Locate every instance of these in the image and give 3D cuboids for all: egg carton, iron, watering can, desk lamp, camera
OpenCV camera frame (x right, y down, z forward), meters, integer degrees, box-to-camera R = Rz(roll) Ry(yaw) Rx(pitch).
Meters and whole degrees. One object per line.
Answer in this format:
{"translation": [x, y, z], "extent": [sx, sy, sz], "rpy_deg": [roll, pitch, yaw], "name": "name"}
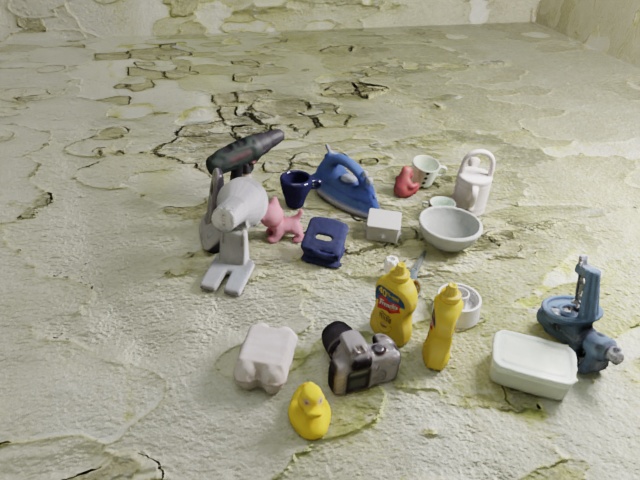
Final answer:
{"translation": [-0.105, 0.227, 1.119], "extent": [0.107, 0.069, 0.150], "rpy_deg": [8, 36, 5], "name": "egg carton"}
{"translation": [0.088, -0.169, 1.632], "extent": [0.119, 0.141, 0.257], "rpy_deg": [-25, 45, -35], "name": "iron"}
{"translation": [0.437, -0.175, 1.635], "extent": [0.101, 0.194, 0.172], "rpy_deg": [-4, 37, -12], "name": "watering can"}
{"translation": [-0.198, -0.016, 1.323], "extent": [0.118, 0.214, 0.203], "rpy_deg": [9, 36, 6], "name": "desk lamp"}
{"translation": [0.070, 0.214, 1.131], "extent": [0.143, 0.101, 0.136], "rpy_deg": [-11, 38, -20], "name": "camera"}

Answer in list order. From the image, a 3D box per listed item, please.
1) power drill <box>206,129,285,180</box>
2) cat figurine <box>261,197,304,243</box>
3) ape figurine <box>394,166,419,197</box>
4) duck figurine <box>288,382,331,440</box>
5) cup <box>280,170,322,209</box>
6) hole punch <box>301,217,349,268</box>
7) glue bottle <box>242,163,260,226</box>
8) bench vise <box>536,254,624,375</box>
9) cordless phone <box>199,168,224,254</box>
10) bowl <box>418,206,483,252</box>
{"translation": [-0.199, -0.190, 1.569], "extent": [0.230, 0.208, 0.075], "rpy_deg": [-20, 42, -31], "name": "power drill"}
{"translation": [-0.103, -0.055, 1.470], "extent": [0.128, 0.118, 0.067], "rpy_deg": [-3, 36, -10], "name": "cat figurine"}
{"translation": [0.255, -0.178, 1.706], "extent": [0.076, 0.092, 0.077], "rpy_deg": [-20, 42, -30], "name": "ape figurine"}
{"translation": [-0.017, 0.291, 1.026], "extent": [0.077, 0.086, 0.104], "rpy_deg": [-4, 36, -12], "name": "duck figurine"}
{"translation": [-0.055, -0.137, 1.610], "extent": [0.118, 0.095, 0.091], "rpy_deg": [2, 36, -4], "name": "cup"}
{"translation": [0.013, 0.005, 1.423], "extent": [0.108, 0.091, 0.101], "rpy_deg": [13, 36, 11], "name": "hole punch"}
{"translation": [-0.192, -0.123, 1.507], "extent": [0.078, 0.173, 0.037], "rpy_deg": [18, 38, 18], "name": "glue bottle"}
{"translation": [0.554, 0.150, 1.175], "extent": [0.122, 0.220, 0.206], "rpy_deg": [-22, 43, -32], "name": "bench vise"}
{"translation": [-0.254, -0.073, 1.420], "extent": [0.094, 0.185, 0.147], "rpy_deg": [-9, 38, -18], "name": "cordless phone"}
{"translation": [0.337, -0.018, 1.508], "extent": [0.167, 0.075, 0.167], "rpy_deg": [3, 36, -2], "name": "bowl"}
